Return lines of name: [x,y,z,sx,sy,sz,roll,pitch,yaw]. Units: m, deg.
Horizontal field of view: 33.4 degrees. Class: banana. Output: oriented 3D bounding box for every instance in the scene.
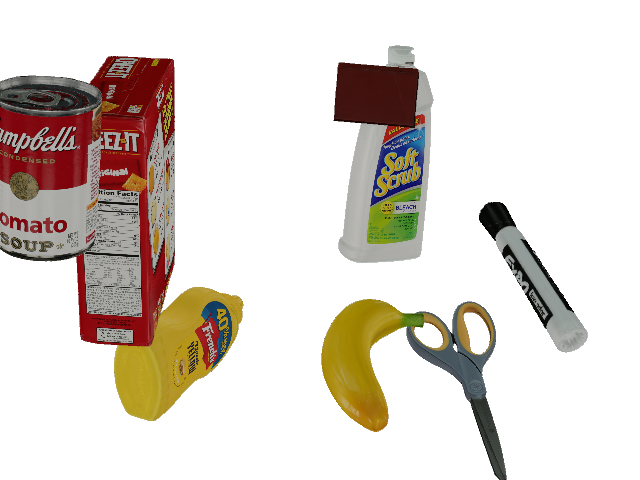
banana: [0.035,0.086,0.833,0.070,0.037,0.197,6,22,12]

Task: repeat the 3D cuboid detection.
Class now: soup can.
soup can: [-0.176,-0.046,0.680,0.068,0.102,0.068,6,25,-3]

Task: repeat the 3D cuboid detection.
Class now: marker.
marker: [0.124,0.017,0.635,0.020,0.020,0.121,0,40,-20]

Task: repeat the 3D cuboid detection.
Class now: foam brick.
foam brick: [0.052,-0.137,1.003,0.078,0.051,0.053,5,15,3]

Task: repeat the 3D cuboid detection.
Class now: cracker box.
cracker box: [-0.173,-0.038,0.950,0.072,0.214,0.164,3,26,0]

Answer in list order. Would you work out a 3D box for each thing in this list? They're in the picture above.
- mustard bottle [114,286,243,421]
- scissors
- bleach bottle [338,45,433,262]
mustard bottle: [-0.136,0.102,1.107,0.058,0.096,0.191,10,25,24]
scissors: [0.124,0.131,0.989,0.096,0.016,0.201,8,44,2]
bleach bottle: [0.079,-0.102,1.262,0.102,0.251,0.068,-4,19,-19]
